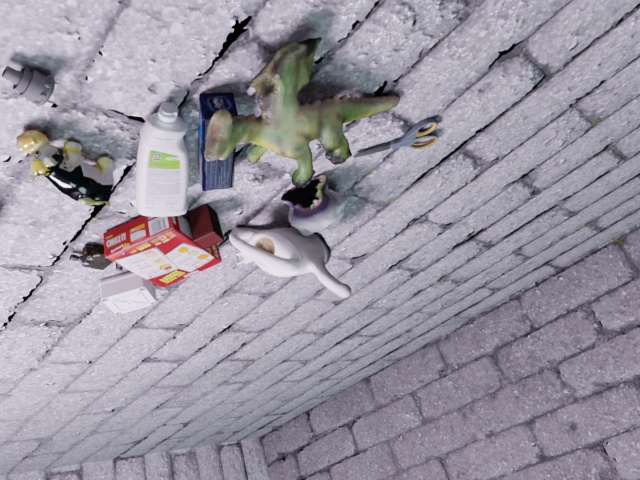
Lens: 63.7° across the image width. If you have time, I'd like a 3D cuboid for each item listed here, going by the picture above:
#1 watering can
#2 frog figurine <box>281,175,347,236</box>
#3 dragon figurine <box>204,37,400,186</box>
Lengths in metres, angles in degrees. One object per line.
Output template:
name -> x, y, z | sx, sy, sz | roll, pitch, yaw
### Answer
watering can -> -0.045, 0.043, 1.190 | 0.225, 0.350, 0.103 | -10, 121, -61
frog figurine -> 0.004, -0.060, 1.194 | 0.137, 0.125, 0.156 | -41, 137, -1
dragon figurine -> -0.019, -0.231, 0.877 | 0.414, 0.124, 0.237 | -35, 153, -17
